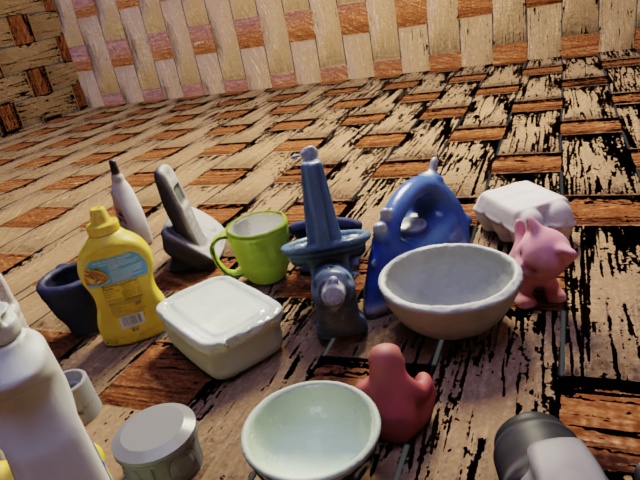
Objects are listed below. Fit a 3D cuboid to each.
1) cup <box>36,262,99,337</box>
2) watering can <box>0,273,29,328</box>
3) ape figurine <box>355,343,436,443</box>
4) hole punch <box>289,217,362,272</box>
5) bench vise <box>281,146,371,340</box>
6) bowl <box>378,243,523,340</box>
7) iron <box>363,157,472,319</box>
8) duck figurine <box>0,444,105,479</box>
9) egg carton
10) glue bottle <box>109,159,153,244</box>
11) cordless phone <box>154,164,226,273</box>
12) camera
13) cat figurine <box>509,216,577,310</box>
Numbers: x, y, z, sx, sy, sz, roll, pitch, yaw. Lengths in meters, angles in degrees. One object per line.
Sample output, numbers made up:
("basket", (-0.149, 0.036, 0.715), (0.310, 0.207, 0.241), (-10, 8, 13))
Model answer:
("cup", (-0.354, 0.086, 0.835), (0.092, 0.095, 0.117), (-25, 28, -29))
("watering can", (-0.402, 0.109, 0.680), (0.172, 0.194, 0.101), (12, 32, 40))
("ape figurine", (0.069, 0.139, 0.550), (0.077, 0.092, 0.076), (-1, 26, 20))
("hole punch", (0.011, -0.008, 0.902), (0.108, 0.091, 0.101), (-5, 25, 12))
("bench vise", (0.018, -0.001, 0.724), (0.122, 0.220, 0.206), (-17, 25, -15))
("bowl", (0.156, 0.071, 0.688), (0.167, 0.075, 0.167), (-8, 24, 4))
("iron", (0.123, -0.014, 0.807), (0.118, 0.142, 0.259), (7, 29, 33))
("duck figurine", (-0.272, 0.203, 0.552), (0.104, 0.086, 0.077), (-14, 24, -9))
("egg carton", (0.310, -0.038, 0.874), (0.107, 0.069, 0.150), (-16, 25, -12))
("glue bottle", (-0.373, -0.072, 1.097), (0.037, 0.173, 0.077), (-30, 30, -36))
("cordless phone", (-0.226, -0.051, 0.977), (0.094, 0.185, 0.147), (-10, 24, 1))
("camera", (0.185, 0.179, 0.404), (0.143, 0.101, 0.137), (-8, 24, 5))
("cat figurine", (0.267, 0.018, 0.708), (0.067, 0.118, 0.127), (-9, 24, 2))
